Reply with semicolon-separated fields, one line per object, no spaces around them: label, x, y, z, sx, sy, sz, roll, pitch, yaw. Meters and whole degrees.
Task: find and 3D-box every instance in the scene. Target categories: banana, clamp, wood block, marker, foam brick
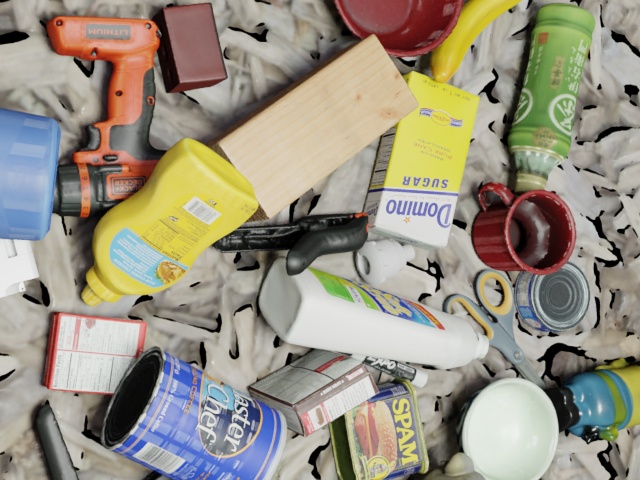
banana;0.173;-0.241;1.186;0.197;0.070;0.037;-45;116;-20
clamp;-0.220;0.263;1.002;0.164;0.036;0.210;26;74;-21
wood block;-0.015;-0.112;1.085;0.205;0.091;0.090;-38;102;-21
marker;0.062;0.129;1.144;0.121;0.020;0.020;25;77;-20
foam brick;-0.131;-0.189;1.059;0.051;0.053;0.078;-13;91;-24
clamp;-0.007;0.001;1.069;0.171;0.120;0.039;-13;117;-34

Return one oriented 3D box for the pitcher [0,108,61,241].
pitcher;-0.347;-0.053;0.895;0.242;0.149;0.145;7;49;-14

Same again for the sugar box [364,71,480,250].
sugar box;0.110;-0.085;1.163;0.093;0.048;0.176;16;80;-22

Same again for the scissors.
scissors;0.226;0.111;1.218;0.201;0.016;0.096;35;76;-18

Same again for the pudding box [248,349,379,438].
pudding box;-0.008;0.149;1.061;0.090;0.114;0.039;-29;103;-22

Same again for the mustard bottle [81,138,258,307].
mustard bottle;-0.155;-0.003;0.997;0.192;0.058;0.096;-42;128;17

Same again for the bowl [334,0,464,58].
bowl;0.073;-0.272;1.151;0.161;0.055;0.162;1;87;-24

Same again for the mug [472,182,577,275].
mug;0.216;-0.015;1.185;0.093;0.082;0.117;-45;104;-19

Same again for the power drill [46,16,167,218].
power drill;-0.217;-0.115;1.016;0.184;0.057;0.187;-3;90;-23

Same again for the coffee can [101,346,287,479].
coffee can;-0.116;0.175;0.989;0.140;0.103;0.102;32;75;-22

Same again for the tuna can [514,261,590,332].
tuna can;0.269;0.064;1.231;0.086;0.034;0.086;1;87;-24

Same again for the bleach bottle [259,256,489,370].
bleach bottle;0.067;0.086;1.116;0.250;0.103;0.068;14;109;-29

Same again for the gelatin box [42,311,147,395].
gelatin box;-0.215;0.109;1.018;0.089;0.030;0.073;8;85;-24

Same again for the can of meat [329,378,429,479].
can of meat;0.059;0.203;1.119;0.083;0.058;0.102;-10;91;-22
